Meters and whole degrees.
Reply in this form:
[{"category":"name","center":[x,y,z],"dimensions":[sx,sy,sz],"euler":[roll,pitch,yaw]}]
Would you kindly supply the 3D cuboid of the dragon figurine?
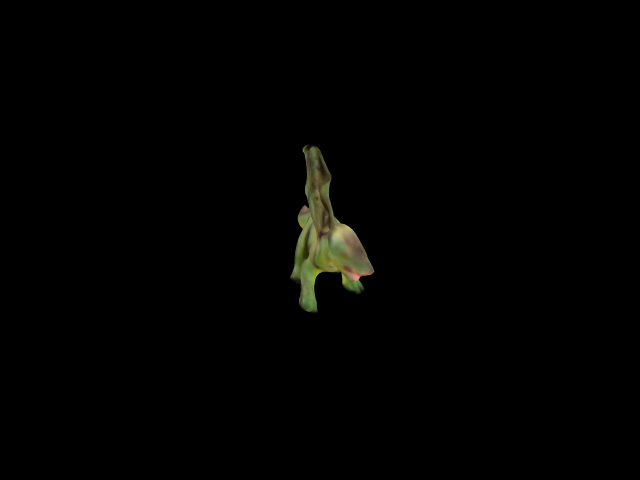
[{"category":"dragon figurine","center":[0.003,-0.043,0.850],"dimensions":[0.122,0.237,0.419],"euler":[-8,33,-12]}]
